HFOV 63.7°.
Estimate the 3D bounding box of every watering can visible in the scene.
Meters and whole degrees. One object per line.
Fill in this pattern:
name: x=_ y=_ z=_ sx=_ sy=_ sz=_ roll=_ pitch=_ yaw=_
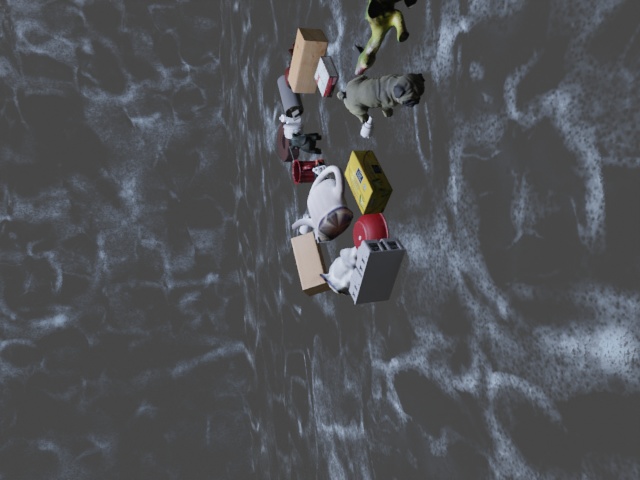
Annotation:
watering can: x=0.005 y=-0.088 z=1.743 sx=0.340 sy=0.104 sz=0.229 roll=-58 pitch=40 yaw=39

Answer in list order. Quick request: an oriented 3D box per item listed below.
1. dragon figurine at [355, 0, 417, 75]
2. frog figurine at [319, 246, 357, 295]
dragon figurine: x=0.153 y=-0.626 z=1.313 sx=0.246 sy=0.122 sz=0.406 roll=-129 pitch=48 yaw=-70
frog figurine: x=0.092 y=0.088 z=1.617 sx=0.159 sy=0.122 sz=0.139 roll=-53 pitch=20 yaw=5
